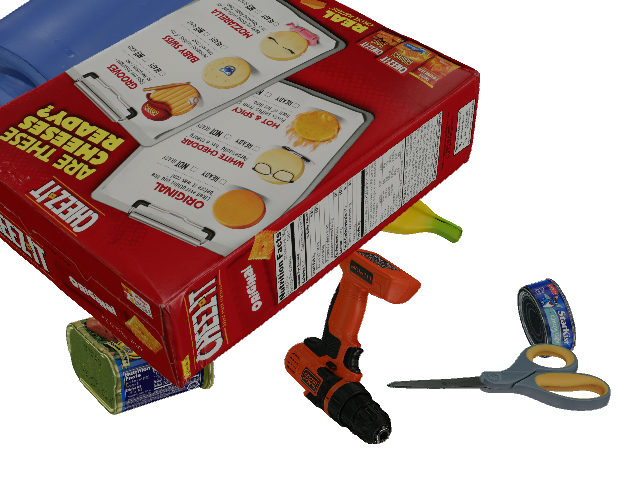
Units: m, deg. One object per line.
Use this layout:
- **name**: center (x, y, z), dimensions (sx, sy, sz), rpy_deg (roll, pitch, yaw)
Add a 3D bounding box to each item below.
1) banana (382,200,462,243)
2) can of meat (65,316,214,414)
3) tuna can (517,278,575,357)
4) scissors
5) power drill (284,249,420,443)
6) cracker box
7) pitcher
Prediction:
- **banana**: center (0.015, -0.033, 0.792), dimensions (0.069, 0.037, 0.198), rpy_deg (40, -10, -39)
- **can of meat**: center (-0.147, 0.091, 0.860), dimensions (0.083, 0.057, 0.102), rpy_deg (-15, 26, -31)
- **tuna can**: center (0.253, 0.088, 1.201), dimensions (0.033, 0.086, 0.086), rpy_deg (-15, 2, -8)
- **scissors**: center (0.157, 0.116, 0.951), dimensions (0.201, 0.016, 0.096), rpy_deg (8, 27, -4)
- **power drill**: center (0.044, 0.115, 1.215), dimensions (0.057, 0.188, 0.185), rpy_deg (13, 16, -42)
- **cracker box**: center (-0.048, -0.046, 0.550), dimensions (0.164, 0.072, 0.213), rpy_deg (34, 56, 30)
- **pitcher**: center (-0.158, -0.155, 0.862), dimensions (0.145, 0.149, 0.242), rpy_deg (20, 50, 27)
